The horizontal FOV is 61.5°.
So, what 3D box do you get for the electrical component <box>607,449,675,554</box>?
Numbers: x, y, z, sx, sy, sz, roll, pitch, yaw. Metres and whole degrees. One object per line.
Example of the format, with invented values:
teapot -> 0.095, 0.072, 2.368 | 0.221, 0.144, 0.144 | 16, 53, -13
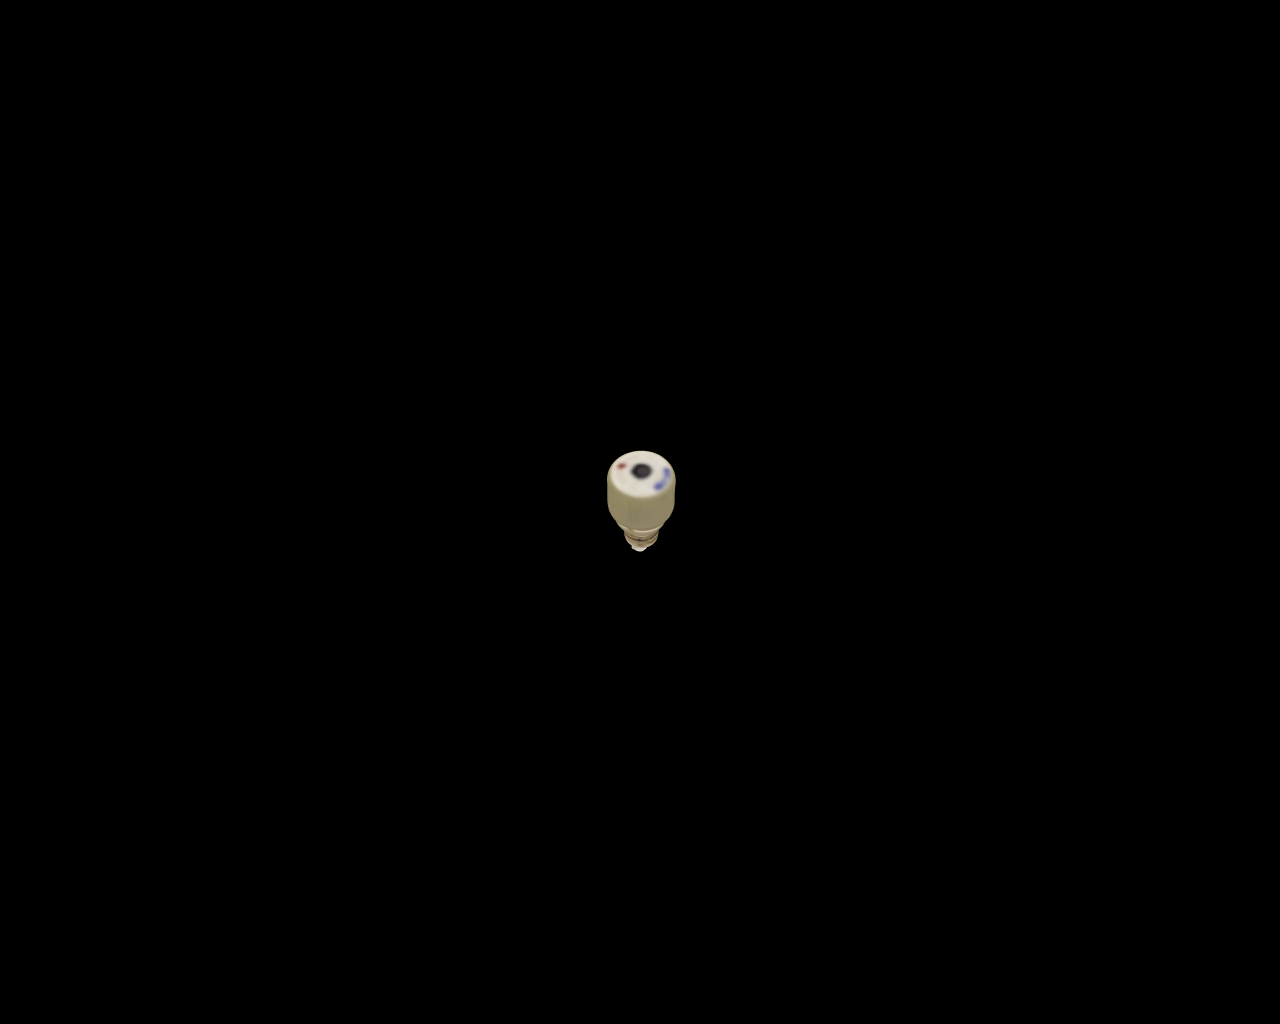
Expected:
electrical component -> 0.001, -0.003, 0.650 | 0.040, 0.040, 0.078 | 0, -39, 0
